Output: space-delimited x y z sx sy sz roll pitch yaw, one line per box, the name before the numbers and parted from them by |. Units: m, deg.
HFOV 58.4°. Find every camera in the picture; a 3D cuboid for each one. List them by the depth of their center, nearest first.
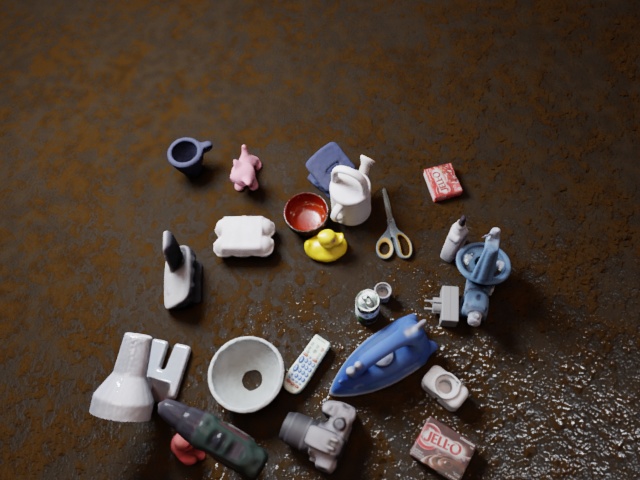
camera | -0.007 0.396 1.196 0.136 0.101 0.143 19 68 12

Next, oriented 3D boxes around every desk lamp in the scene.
desk lamp | -0.377 0.289 1.208 0.117 0.214 0.203 10 66 9

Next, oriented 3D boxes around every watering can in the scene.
watering can | 0.074 -0.127 1.379 0.101 0.194 0.173 6 66 7

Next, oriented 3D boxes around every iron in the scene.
iron | 0.128 0.252 1.230 0.258 0.141 0.118 -31 67 -10

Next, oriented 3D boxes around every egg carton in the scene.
egg carton | -0.185 -0.006 1.410 0.150 0.069 0.107 -2 65 3

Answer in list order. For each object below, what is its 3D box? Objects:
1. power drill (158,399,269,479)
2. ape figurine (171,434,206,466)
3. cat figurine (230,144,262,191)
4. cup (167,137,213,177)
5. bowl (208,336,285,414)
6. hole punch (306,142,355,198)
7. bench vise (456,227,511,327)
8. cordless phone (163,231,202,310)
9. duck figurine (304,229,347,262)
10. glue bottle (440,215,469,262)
power drill | -0.204 0.401 1.148 0.229 0.208 0.076 25 69 15
ape figurine | -0.281 0.429 1.205 0.076 0.092 0.078 16 67 11
cat figurine | -0.194 -0.182 1.465 0.067 0.118 0.128 0 65 4
cup | -0.330 -0.213 1.502 0.118 0.095 0.091 -24 66 -7
bowl | -0.157 0.302 1.264 0.167 0.075 0.167 -1 65 3
hole punch | 0.031 -0.180 1.463 0.109 0.091 0.101 -42 69 -14
bench vise | 0.367 0.078 1.250 0.121 0.220 0.207 -5 65 2
cordless phone | -0.338 0.070 1.322 0.094 0.185 0.147 -9 65 0
duck figurine | 0.013 0.005 1.382 0.104 0.086 0.077 -6 65 2
glue bottle | 0.317 -0.012 1.321 0.037 0.173 0.078 31 71 17
